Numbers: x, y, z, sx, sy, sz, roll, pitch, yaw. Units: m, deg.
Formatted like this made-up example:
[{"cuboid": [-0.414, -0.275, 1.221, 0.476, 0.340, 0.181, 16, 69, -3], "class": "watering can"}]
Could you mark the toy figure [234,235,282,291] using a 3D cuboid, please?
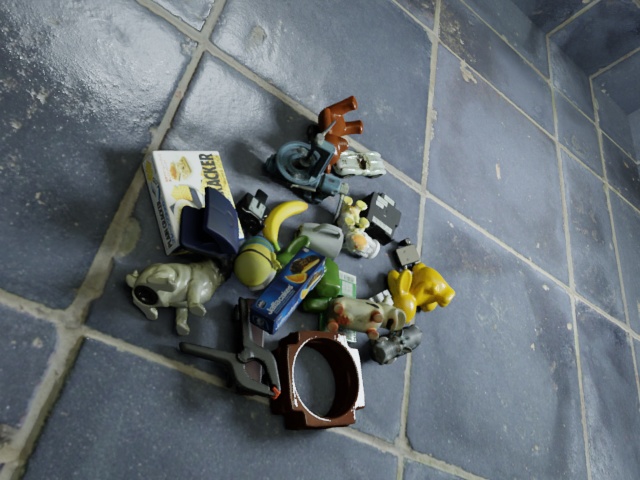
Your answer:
[{"cuboid": [-0.140, 0.043, 1.142, 0.089, 0.082, 0.180, 27, 19, -17], "class": "toy figure"}]

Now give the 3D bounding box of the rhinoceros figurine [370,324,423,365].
[{"cuboid": [0.187, 0.261, 1.323, 0.190, 0.112, 0.073, -9, 77, -49], "class": "rhinoceros figurine"}]

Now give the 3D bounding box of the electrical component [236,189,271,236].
[{"cuboid": [-0.156, -0.071, 1.248, 0.074, 0.048, 0.119, 38, 29, -21], "class": "electrical component"}]

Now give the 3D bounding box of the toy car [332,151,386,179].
[{"cuboid": [0.116, -0.217, 1.539, 0.201, 0.056, 0.073, -6, 73, -40], "class": "toy car"}]

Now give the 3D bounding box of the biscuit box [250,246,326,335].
[{"cuboid": [-0.064, 0.101, 1.106, 0.063, 0.059, 0.203, 27, 50, 16], "class": "biscuit box"}]

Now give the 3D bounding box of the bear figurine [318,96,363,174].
[{"cuboid": [0.046, -0.275, 1.419, 0.196, 0.132, 0.120, -90, 164, -46], "class": "bear figurine"}]

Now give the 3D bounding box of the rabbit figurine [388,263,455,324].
[{"cuboid": [0.251, 0.147, 1.432, 0.173, 0.122, 0.162, -39, 102, -24], "class": "rabbit figurine"}]

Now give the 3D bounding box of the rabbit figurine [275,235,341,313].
[{"cuboid": [-0.046, 0.068, 1.232, 0.170, 0.121, 0.159, 15, 56, -16], "class": "rabbit figurine"}]

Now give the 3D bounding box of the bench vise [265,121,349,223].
[{"cuboid": [-0.015, -0.174, 1.302, 0.224, 0.240, 0.129, 29, 61, -5], "class": "bench vise"}]

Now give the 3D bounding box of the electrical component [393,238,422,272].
[{"cuboid": [0.250, 0.048, 1.528, 0.078, 0.045, 0.102, -24, 81, -15], "class": "electrical component"}]

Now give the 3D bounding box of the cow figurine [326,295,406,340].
[{"cuboid": [0.110, 0.177, 1.275, 0.195, 0.085, 0.127, 11, 17, -8], "class": "cow figurine"}]

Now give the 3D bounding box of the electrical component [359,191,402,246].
[{"cuboid": [0.167, -0.068, 1.506, 0.115, 0.058, 0.134, 38, 50, -21], "class": "electrical component"}]

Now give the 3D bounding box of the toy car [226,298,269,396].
[{"cuboid": [-0.144, 0.220, 1.115, 0.089, 0.053, 0.202, 6, 61, -14], "class": "toy car"}]

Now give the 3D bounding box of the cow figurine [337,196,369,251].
[{"cuboid": [0.078, -0.023, 1.375, 0.068, 0.098, 0.167, 12, 45, -15], "class": "cow figurine"}]

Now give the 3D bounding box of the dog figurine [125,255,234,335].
[{"cuboid": [-0.272, 0.067, 1.072, 0.172, 0.121, 0.191, 43, 34, -19], "class": "dog figurine"}]

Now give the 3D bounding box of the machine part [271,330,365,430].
[{"cuboid": [-0.008, 0.303, 1.162, 0.201, 0.087, 0.201, 10, 64, -35], "class": "machine part"}]

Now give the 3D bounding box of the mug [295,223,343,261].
[{"cuboid": [-0.003, -0.004, 1.310, 0.107, 0.109, 0.081, 18, 58, -17], "class": "mug"}]

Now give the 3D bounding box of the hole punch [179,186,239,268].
[{"cuboid": [-0.206, -0.031, 1.066, 0.115, 0.092, 0.142, 21, 45, -35], "class": "hole punch"}]

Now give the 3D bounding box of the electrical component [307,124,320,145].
[{"cuboid": [-0.007, -0.296, 1.503, 0.063, 0.021, 0.094, 12, 62, -34], "class": "electrical component"}]
